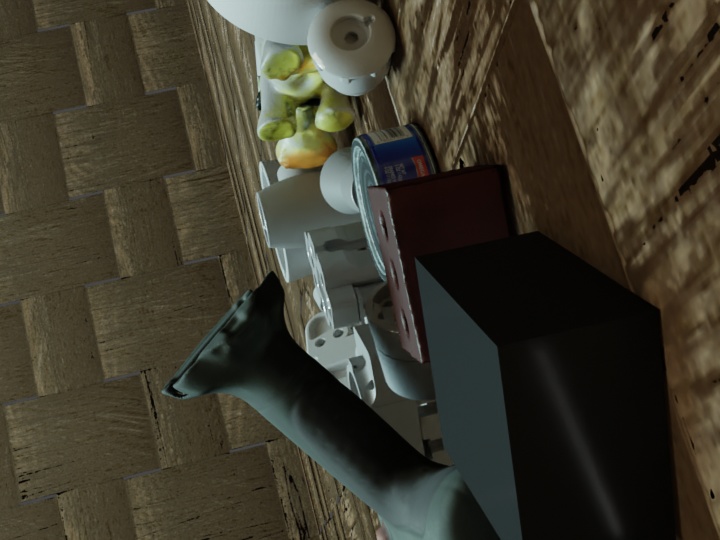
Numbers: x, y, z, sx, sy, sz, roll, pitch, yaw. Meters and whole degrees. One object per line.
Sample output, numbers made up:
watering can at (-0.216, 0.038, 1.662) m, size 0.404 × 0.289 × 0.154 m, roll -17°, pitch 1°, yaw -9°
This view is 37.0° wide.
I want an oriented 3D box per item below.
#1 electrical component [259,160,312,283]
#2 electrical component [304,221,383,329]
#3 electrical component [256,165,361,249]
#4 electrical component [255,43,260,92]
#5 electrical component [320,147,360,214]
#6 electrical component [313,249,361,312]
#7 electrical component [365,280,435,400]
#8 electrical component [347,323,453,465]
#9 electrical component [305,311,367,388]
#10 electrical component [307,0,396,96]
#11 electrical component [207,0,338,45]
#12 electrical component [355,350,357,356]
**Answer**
electrical component at (-0.046, -0.048, 0.938) m, size 0.108 × 0.060 × 0.108 m, roll 167°, pitch 90°, yaw -82°
electrical component at (0.000, 0.000, 0.716) m, size 0.078 × 0.057 × 0.058 m, roll -112°, pitch 12°, yaw -46°
electrical component at (-0.042, -0.061, 0.831) m, size 0.043 × 0.077 × 0.079 m, roll 90°, pitch 165°, yaw -59°
electrical component at (-0.056, -0.161, 0.853) m, size 0.055 × 0.055 × 0.047 m, roll -131°, pitch 33°, yaw -73°
electrical component at (0.004, -0.053, 0.670) m, size 0.065 × 0.044 × 0.044 m, roll -148°, pitch 45°, yaw -72°
electrical component at (-0.016, 0.004, 0.874) m, size 0.066 × 0.048 × 0.055 m, roll 89°, pitch 172°, yaw -57°
electrical component at (0.034, 0.034, 0.558) m, size 0.055 × 0.055 × 0.047 m, roll -116°, pitch 12°, yaw -57°
electrical component at (0.026, 0.079, 0.671) m, size 0.050 × 0.056 × 0.089 m, roll -123°, pitch 21°, yaw -67°
electrical component at (-0.003, 0.078, 0.805) m, size 0.095 × 0.054 × 0.059 m, roll -98°, pitch -17°, yaw -48°
electrical component at (-0.004, -0.119, 0.605) m, size 0.062 × 0.048 × 0.048 m, roll 80°, pitch 175°, yaw -74°
electrical component at (-0.045, -0.177, 0.617) m, size 0.064 × 0.099 × 0.099 m, roll 107°, pitch 149°, yaw -62°
electrical component at (0.023, 0.065, 0.731) m, size 0.046 × 0.040 × 0.040 m, roll -121°, pitch 19°, yaw -49°
